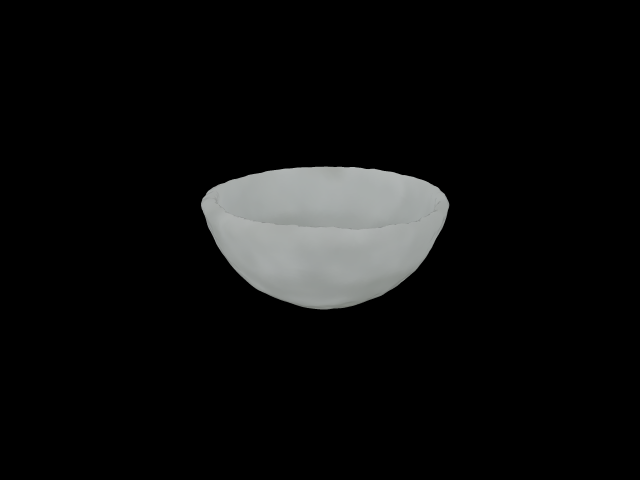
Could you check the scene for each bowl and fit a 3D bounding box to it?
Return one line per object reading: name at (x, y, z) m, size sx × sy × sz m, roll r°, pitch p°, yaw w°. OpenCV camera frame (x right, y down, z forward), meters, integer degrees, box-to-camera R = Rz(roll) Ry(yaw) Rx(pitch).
bowl at (0.004, 0.001, 0.400) m, size 0.167 × 0.075 × 0.167 m, roll 0°, pitch 20°, yaw 0°
